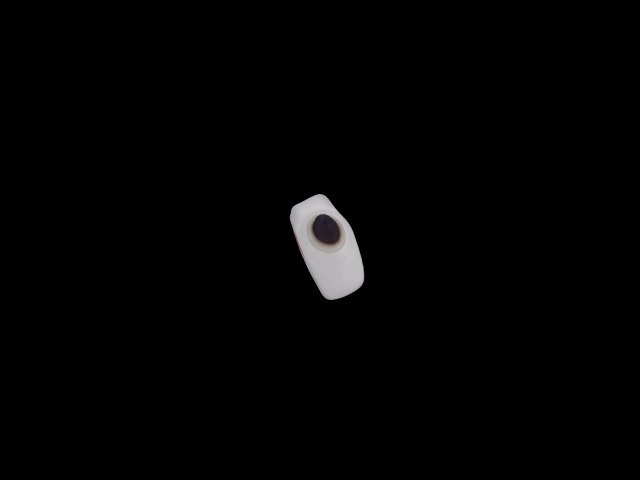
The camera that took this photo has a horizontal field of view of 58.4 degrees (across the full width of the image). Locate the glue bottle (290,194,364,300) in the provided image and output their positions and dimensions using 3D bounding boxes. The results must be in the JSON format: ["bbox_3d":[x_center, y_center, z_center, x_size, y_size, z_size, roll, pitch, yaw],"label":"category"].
[{"bbox_3d":[0.004,0.001,0.400,0.037,0.173,0.078,-28,83,-3],"label":"glue bottle"}]
